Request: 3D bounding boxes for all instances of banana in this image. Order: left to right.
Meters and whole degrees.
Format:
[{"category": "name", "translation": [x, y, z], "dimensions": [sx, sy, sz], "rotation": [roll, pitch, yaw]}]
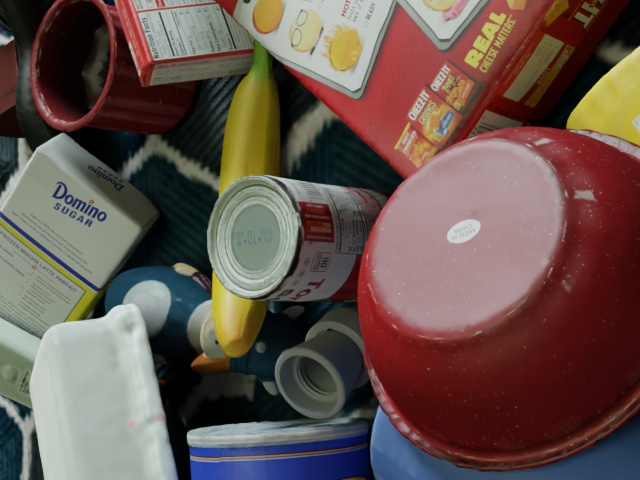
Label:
[{"category": "banana", "translation": [-0.046, -0.022, 0.649], "dimensions": [0.037, 0.069, 0.198], "rotation": [0, 73, 7]}]

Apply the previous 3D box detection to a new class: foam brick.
[{"category": "foam brick", "translation": [-0.235, -0.116, 0.834], "dimensions": [0.078, 0.051, 0.053], "rotation": [-16, 78, 39]}]

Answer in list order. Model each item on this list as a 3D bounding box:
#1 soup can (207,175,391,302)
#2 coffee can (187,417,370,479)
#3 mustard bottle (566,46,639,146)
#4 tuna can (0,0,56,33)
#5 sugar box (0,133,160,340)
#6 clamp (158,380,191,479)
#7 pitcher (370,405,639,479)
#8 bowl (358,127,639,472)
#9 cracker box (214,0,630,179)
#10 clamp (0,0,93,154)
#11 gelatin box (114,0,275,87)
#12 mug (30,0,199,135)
[{"category": "soup can", "translation": [-0.004, 0.001, 0.592], "dimensions": [0.069, 0.102, 0.068], "rotation": [-3, 85, 39]}, {"category": "coffee can", "translation": [-0.019, 0.174, 0.595], "dimensions": [0.103, 0.102, 0.140], "rotation": [-9, 82, 40]}, {"category": "mustard bottle", "translation": [0.191, -0.003, 0.451], "dimensions": [0.096, 0.058, 0.192], "rotation": [-40, 63, 26]}, {"category": "tuna can", "translation": [-0.227, -0.199, 0.809], "dimensions": [0.034, 0.085, 0.086], "rotation": [20, 101, 39]}, {"category": "sugar box", "translation": [-0.199, 0.018, 0.776], "dimensions": [0.093, 0.048, 0.176], "rotation": [39, 115, -2]}, {"category": "clamp", "translation": [-0.123, 0.203, 0.727], "dimensions": [0.165, 0.036, 0.210], "rotation": [15, 94, 31]}, {"category": "pitcher", "translation": [0.141, 0.112, 0.446], "dimensions": [0.243, 0.145, 0.149], "rotation": [28, 74, 42]}, {"category": "bowl", "translation": [0.072, 0.010, 0.445], "dimensions": [0.162, 0.055, 0.162], "rotation": [-22, 51, 29]}, {"category": "cracker box", "translation": [0.051, -0.147, 0.574], "dimensions": [0.214, 0.071, 0.164], "rotation": [47, 115, 34]}, {"category": "clamp", "translation": [-0.197, -0.131, 0.765], "dimensions": [0.039, 0.120, 0.171], "rotation": [-3, 90, 25]}, {"category": "gelatin box", "translation": [-0.080, -0.138, 0.676], "dimensions": [0.030, 0.089, 0.073], "rotation": [122, 131, -59]}, {"category": "mug", "translation": [-0.139, -0.127, 0.730], "dimensions": [0.093, 0.081, 0.117], "rotation": [-21, 74, 38]}]
